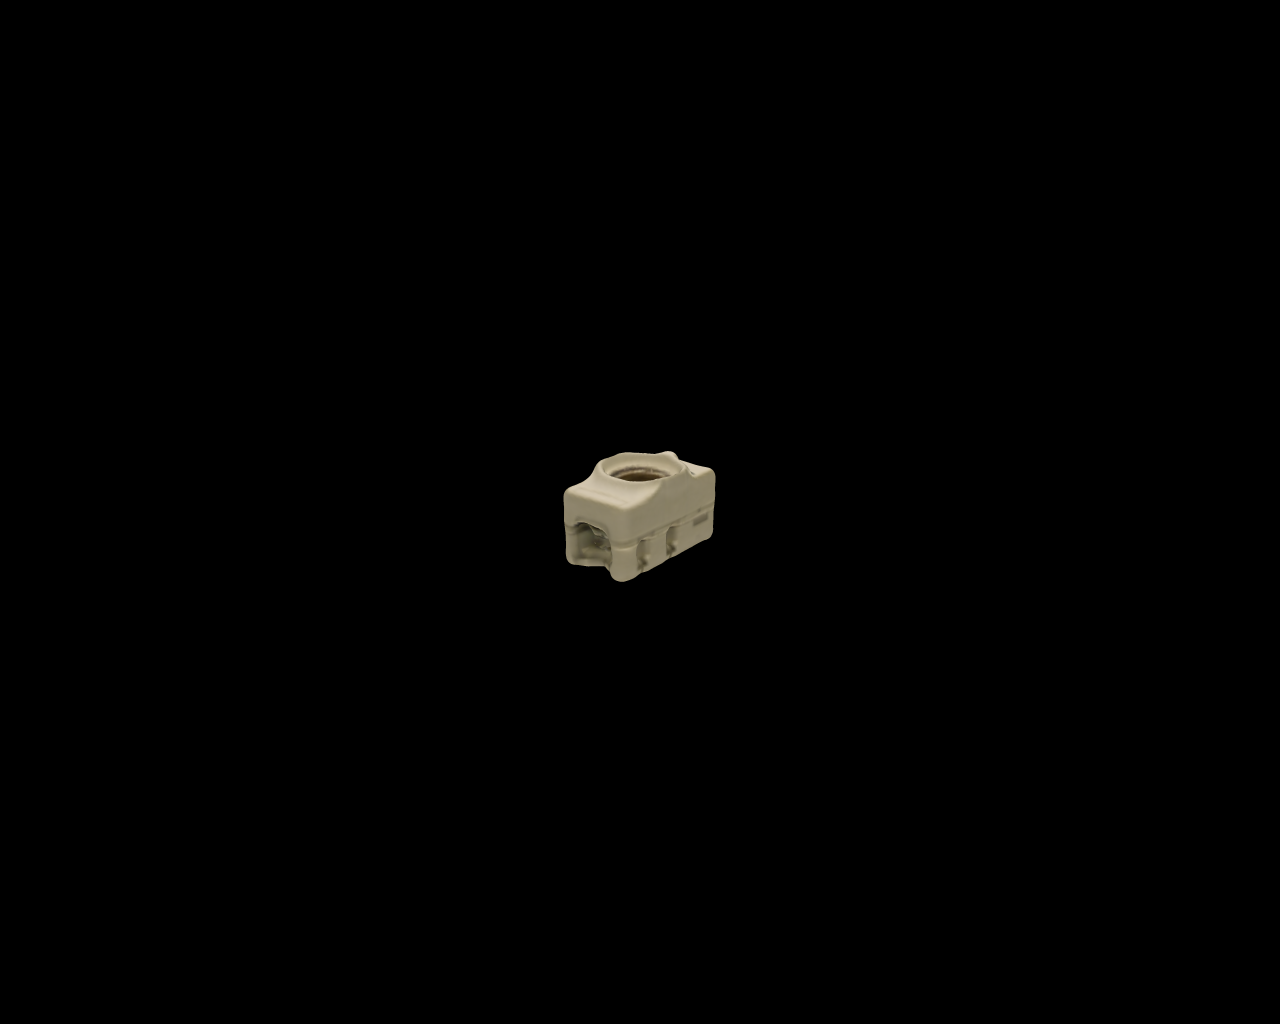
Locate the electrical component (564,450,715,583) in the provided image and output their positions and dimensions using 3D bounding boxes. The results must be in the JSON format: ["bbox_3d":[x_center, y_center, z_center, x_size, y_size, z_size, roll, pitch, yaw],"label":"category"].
[{"bbox_3d":[0.001,-0.003,0.650,0.050,0.055,0.090,17,28,37],"label":"electrical component"}]
